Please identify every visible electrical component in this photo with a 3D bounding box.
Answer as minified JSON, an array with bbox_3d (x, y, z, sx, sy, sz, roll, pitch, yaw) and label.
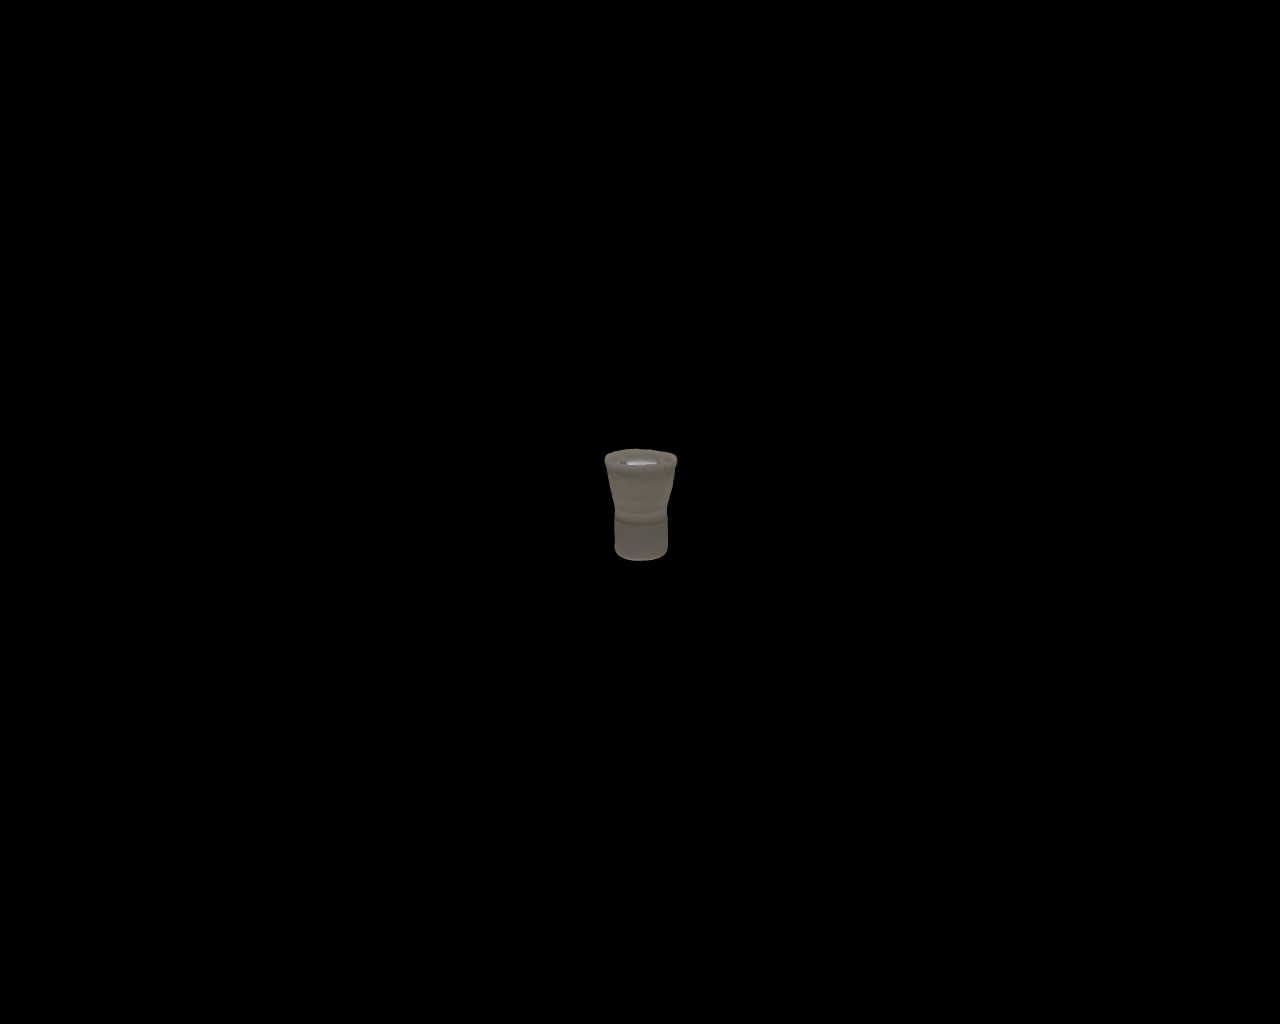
[{"bbox_3d":[0.001,-0.003,0.650,0.044,0.065,0.044,0,18,0],"label":"electrical component"}]
